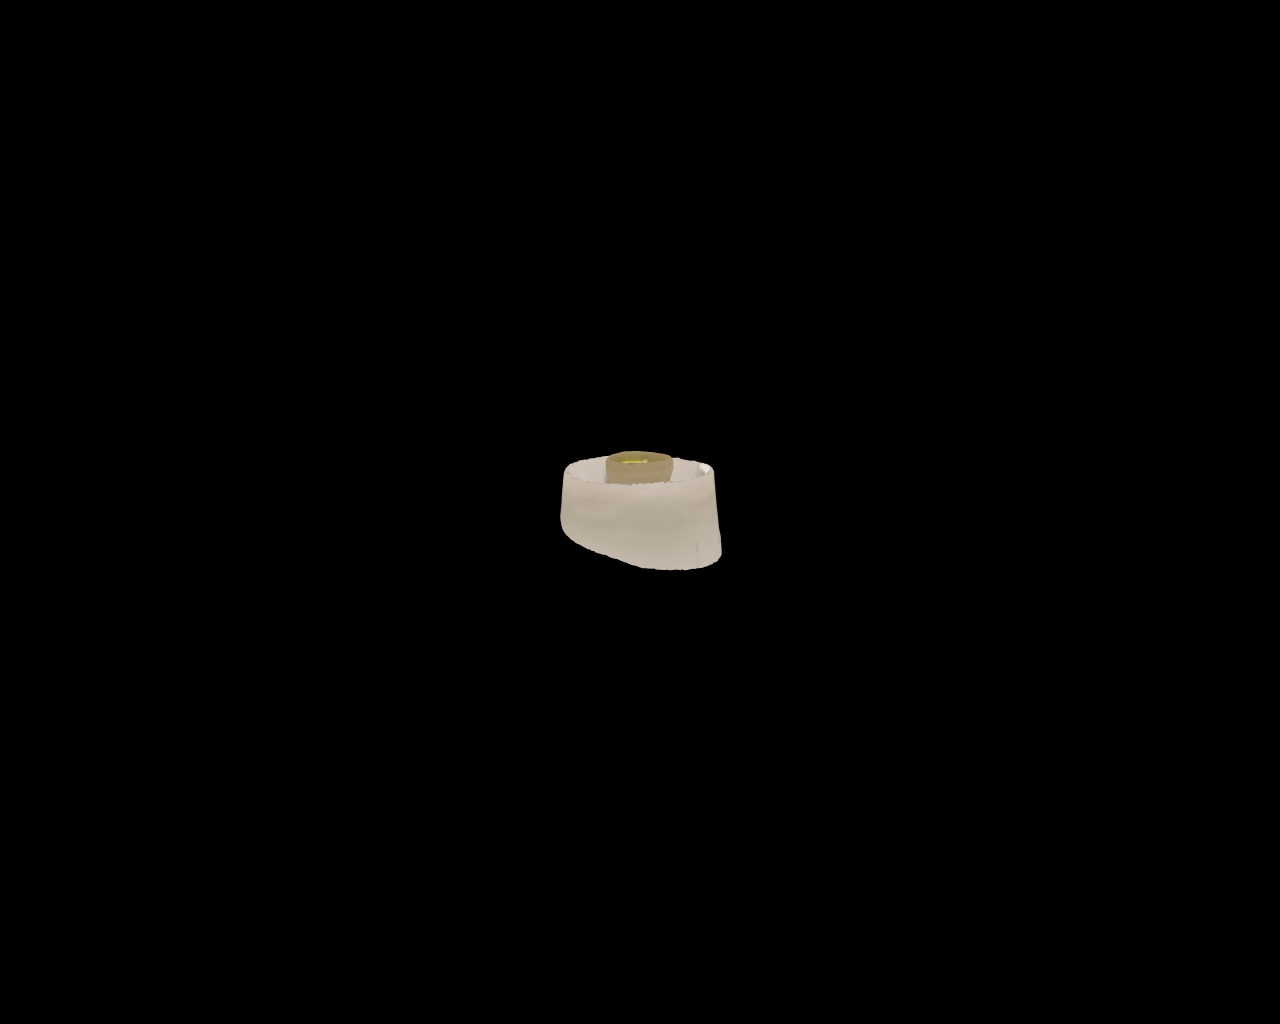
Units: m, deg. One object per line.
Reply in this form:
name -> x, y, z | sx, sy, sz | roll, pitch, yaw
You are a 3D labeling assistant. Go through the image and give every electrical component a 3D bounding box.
electrical component -> 0.001, -0.003, 0.650 | 0.099, 0.064, 0.099 | 0, 13, 0
